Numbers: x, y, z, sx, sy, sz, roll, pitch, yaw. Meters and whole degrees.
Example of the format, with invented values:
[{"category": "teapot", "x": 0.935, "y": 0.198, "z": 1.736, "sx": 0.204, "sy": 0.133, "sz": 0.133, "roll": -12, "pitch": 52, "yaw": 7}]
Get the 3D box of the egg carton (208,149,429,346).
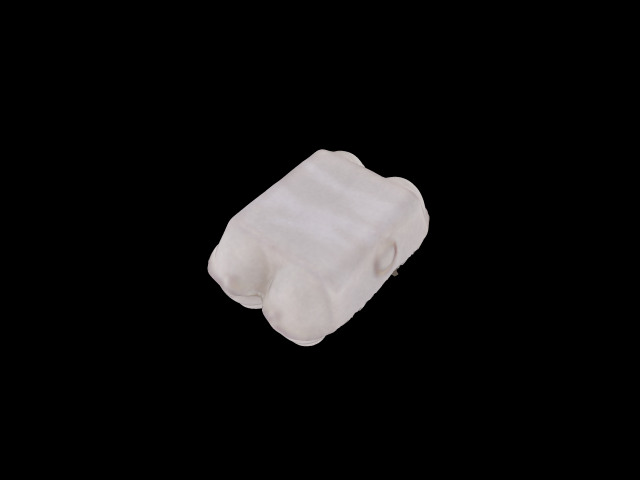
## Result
[{"category": "egg carton", "x": 0.004, "y": 0.001, "z": 0.400, "sx": 0.107, "sy": 0.069, "sz": 0.150, "roll": 30, "pitch": 54, "yaw": 25}]
